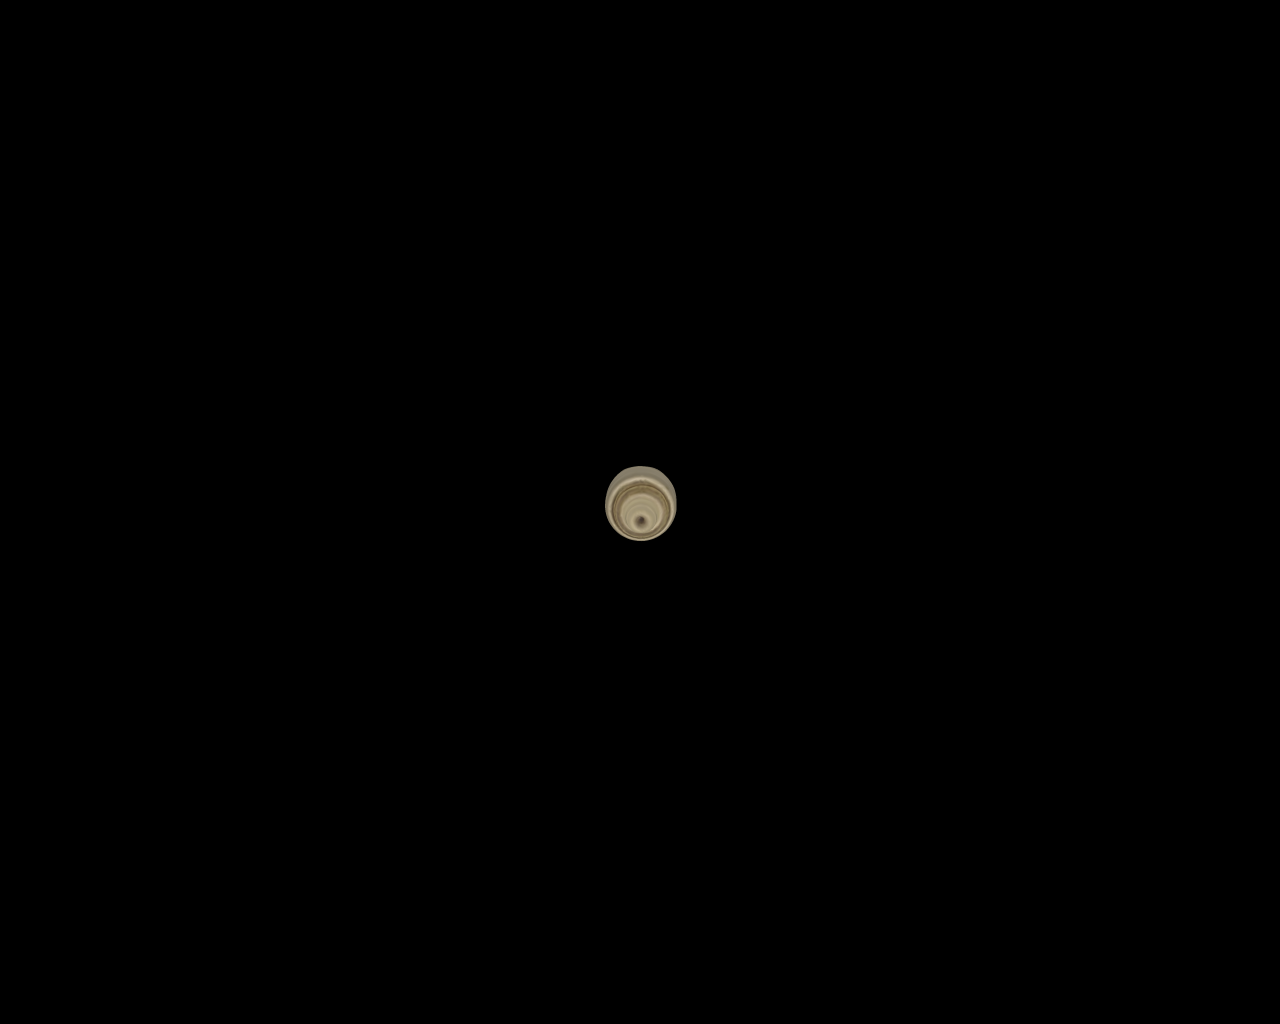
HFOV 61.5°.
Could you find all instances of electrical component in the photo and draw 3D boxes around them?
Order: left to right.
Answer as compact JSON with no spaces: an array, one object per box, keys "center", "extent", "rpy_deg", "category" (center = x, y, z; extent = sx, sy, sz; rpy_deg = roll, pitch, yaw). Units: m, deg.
[{"center":[0.001,-0.003,0.650],"extent":[0.043,0.043,0.062],"rpy_deg":[0,16,0],"category":"electrical component"}]
